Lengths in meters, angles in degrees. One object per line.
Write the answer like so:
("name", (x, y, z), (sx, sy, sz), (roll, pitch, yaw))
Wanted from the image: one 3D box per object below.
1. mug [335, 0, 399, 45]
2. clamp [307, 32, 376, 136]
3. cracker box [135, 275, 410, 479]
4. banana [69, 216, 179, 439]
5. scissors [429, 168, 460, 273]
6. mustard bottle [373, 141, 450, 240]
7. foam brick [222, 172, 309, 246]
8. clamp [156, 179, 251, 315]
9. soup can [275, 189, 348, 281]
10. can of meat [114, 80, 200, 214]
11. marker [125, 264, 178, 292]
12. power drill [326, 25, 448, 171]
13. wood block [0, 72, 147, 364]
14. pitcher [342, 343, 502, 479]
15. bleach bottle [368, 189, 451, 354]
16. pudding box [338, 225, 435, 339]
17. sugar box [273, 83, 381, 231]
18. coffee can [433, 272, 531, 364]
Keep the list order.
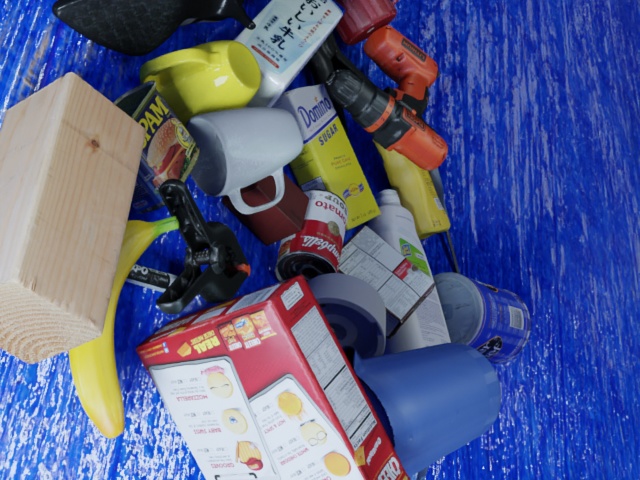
("mug", (0.059, -0.318, 1.411), (0.081, 0.117, 0.093), (58, 9, 0))
("clamp", (0.007, -0.239, 1.370), (0.210, 0.036, 0.164), (62, 28, -7))
("cracker box", (-0.041, 0.153, 0.939), (0.213, 0.164, 0.072), (62, 34, -9))
("banana", (-0.174, 0.062, 0.886), (0.037, 0.069, 0.197), (78, 23, -70))
("scissors", (0.171, -0.038, 1.485), (0.096, 0.016, 0.202), (61, 14, -78))
("mustard bottle", (0.115, -0.096, 1.422), (0.191, 0.058, 0.096), (71, 18, 5))
("foam brick", (-0.057, -0.042, 1.140), (0.078, 0.051, 0.053), (46, 39, -31))
("clamp", (-0.110, 0.007, 1.002), (0.171, 0.039, 0.120), (5, 88, -74))
("soup can", (-0.008, 0.001, 1.173), (0.068, 0.069, 0.102), (46, 37, -31))
("can of meat", (-0.165, -0.085, 1.001), (0.084, 0.058, 0.102), (54, 35, -26))
("marker", (-0.172, 0.029, 0.955), (0.120, 0.020, 0.020), (22, 54, -50))
("power drill", (0.088, -0.193, 1.363), (0.184, 0.057, 0.187), (36, 38, -23))
("wood block", (-0.214, -0.019, 0.853), (0.090, 0.090, 0.206), (39, 42, -37))
("pitcher", (0.082, 0.185, 1.078), (0.242, 0.149, 0.145), (-7, 54, -52))
("bleach bottle", (0.107, 0.057, 1.320), (0.102, 0.068, 0.251), (24, 50, -50))
("pudding box", (0.065, 0.047, 1.229), (0.113, 0.039, 0.089), (39, 45, 9))
("sugar box", (0.004, -0.096, 1.271), (0.093, 0.048, 0.176), (-26, 95, -59))
("coffee can", (0.197, 0.103, 1.385), (0.140, 0.103, 0.103), (17, 58, -52))
